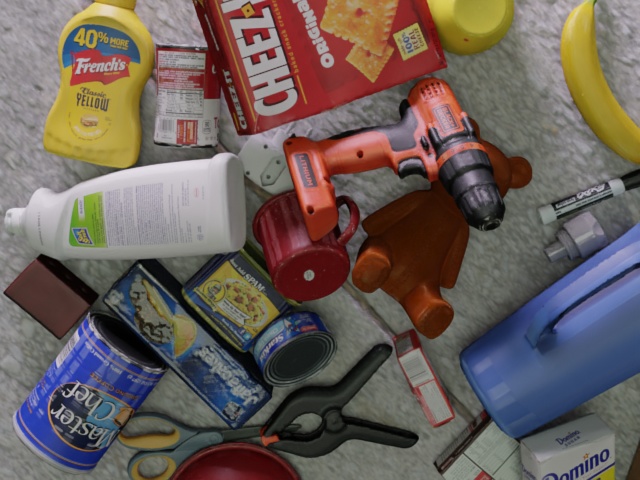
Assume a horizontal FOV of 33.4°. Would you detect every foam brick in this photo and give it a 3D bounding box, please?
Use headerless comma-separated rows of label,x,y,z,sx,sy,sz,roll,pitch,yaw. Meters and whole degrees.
foam brick,-0.282,0.057,1.124,0.078,0.053,0.051,41,97,-8

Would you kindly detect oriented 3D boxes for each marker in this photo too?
marker,0.289,-0.047,1.128,0.121,0.020,0.020,-22,100,4

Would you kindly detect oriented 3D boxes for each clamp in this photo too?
clamp,0.023,0.198,1.160,0.171,0.039,0.120,-25,95,2

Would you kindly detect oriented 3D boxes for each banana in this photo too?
banana,0.292,-0.158,1.099,0.069,0.037,0.198,-20,100,3

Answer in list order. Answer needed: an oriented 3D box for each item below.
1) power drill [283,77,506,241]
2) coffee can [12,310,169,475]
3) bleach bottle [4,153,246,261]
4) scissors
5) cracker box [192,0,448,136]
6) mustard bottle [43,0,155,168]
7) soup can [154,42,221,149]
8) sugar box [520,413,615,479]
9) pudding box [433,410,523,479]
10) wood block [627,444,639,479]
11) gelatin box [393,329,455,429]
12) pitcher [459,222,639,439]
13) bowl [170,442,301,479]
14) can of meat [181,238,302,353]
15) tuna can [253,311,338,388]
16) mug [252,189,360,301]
power drill,0.069,-0.063,1.029,0.187,0.184,0.057,-17,144,-3
coffee can,-0.239,0.159,1.117,0.103,0.103,0.140,36,98,-7
bleach bottle,-0.203,-0.031,1.088,0.251,0.068,0.102,-2,92,15
scissors,-0.127,0.234,1.176,0.201,0.016,0.096,9,107,-8
cracker box,-0.001,-0.212,1.042,0.213,0.072,0.164,-21,101,-15
mustard bottle,-0.218,-0.174,1.080,0.096,0.058,0.192,12,99,3
soup can,-0.134,-0.147,1.081,0.068,0.068,0.102,3,100,-1
sugar box,0.265,0.276,1.137,0.093,0.048,0.176,-17,123,-14
pudding box,0.196,0.254,1.171,0.113,0.039,0.090,41,96,-10
wood block,0.395,0.248,1.145,0.090,0.091,0.206,16,100,-3
gelatin box,0.109,0.147,1.133,0.030,0.073,0.089,-26,100,5
pitcher,0.266,0.095,1.094,0.243,0.145,0.149,-34,102,8
bowl,-0.092,0.305,1.161,0.162,0.055,0.162,-1,106,-4
can of meat,-0.083,0.057,1.124,0.084,0.057,0.102,-43,98,8
tuna can,-0.027,0.115,1.122,0.086,0.034,0.086,-20,142,-17
mug,-0.007,0.001,1.080,0.117,0.081,0.093,-35,134,17
